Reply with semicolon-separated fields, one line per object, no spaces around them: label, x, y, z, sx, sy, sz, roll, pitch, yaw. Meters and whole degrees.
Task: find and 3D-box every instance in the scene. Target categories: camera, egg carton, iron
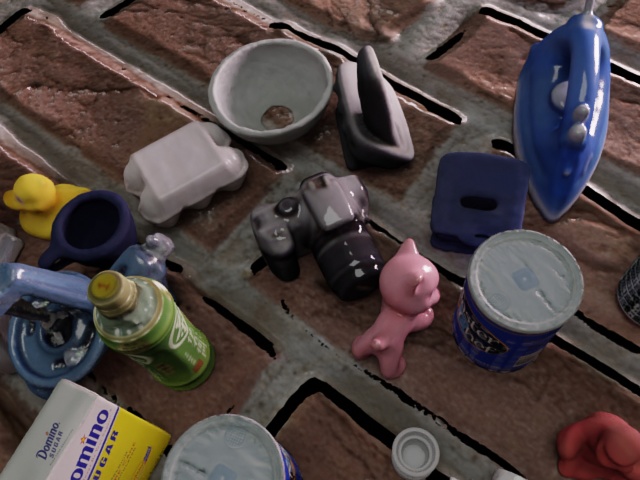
camera;0.006;0.002;0.656;0.143;0.101;0.136;-24;63;-7
egg carton;-0.173;-0.086;0.737;0.150;0.069;0.107;-33;64;-11
iron;0.304;-0.164;0.691;0.118;0.141;0.258;9;64;10

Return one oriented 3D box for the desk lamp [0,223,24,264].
desk lamp;-0.440;-0.035;0.655;0.117;0.214;0.203;8;64;10

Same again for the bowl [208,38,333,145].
bowl;-0.062;-0.188;0.777;0.167;0.075;0.167;-2;62;4

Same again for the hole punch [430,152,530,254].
hole punch;0.185;-0.040;0.666;0.108;0.091;0.101;7;64;9

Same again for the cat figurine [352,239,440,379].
cat figurine;0.084;0.069;0.604;0.067;0.118;0.128;26;68;18

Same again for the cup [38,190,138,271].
cup;-0.265;0.010;0.682;0.118;0.095;0.091;-42;66;-15

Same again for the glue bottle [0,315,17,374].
glue bottle;-0.368;0.085;0.608;0.037;0.173;0.078;-19;62;-4

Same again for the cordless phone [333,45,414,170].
cordless phone;0.063;-0.184;0.700;0.094;0.185;0.147;-14;62;-1

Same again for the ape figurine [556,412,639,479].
ape figurine;0.270;0.195;0.535;0.077;0.092;0.076;39;72;22

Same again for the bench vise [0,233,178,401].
bench vise;-0.255;0.053;0.587;0.121;0.220;0.207;22;67;16

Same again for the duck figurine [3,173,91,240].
duck figurine;-0.345;-0.051;0.726;0.104;0.086;0.077;-10;62;0
